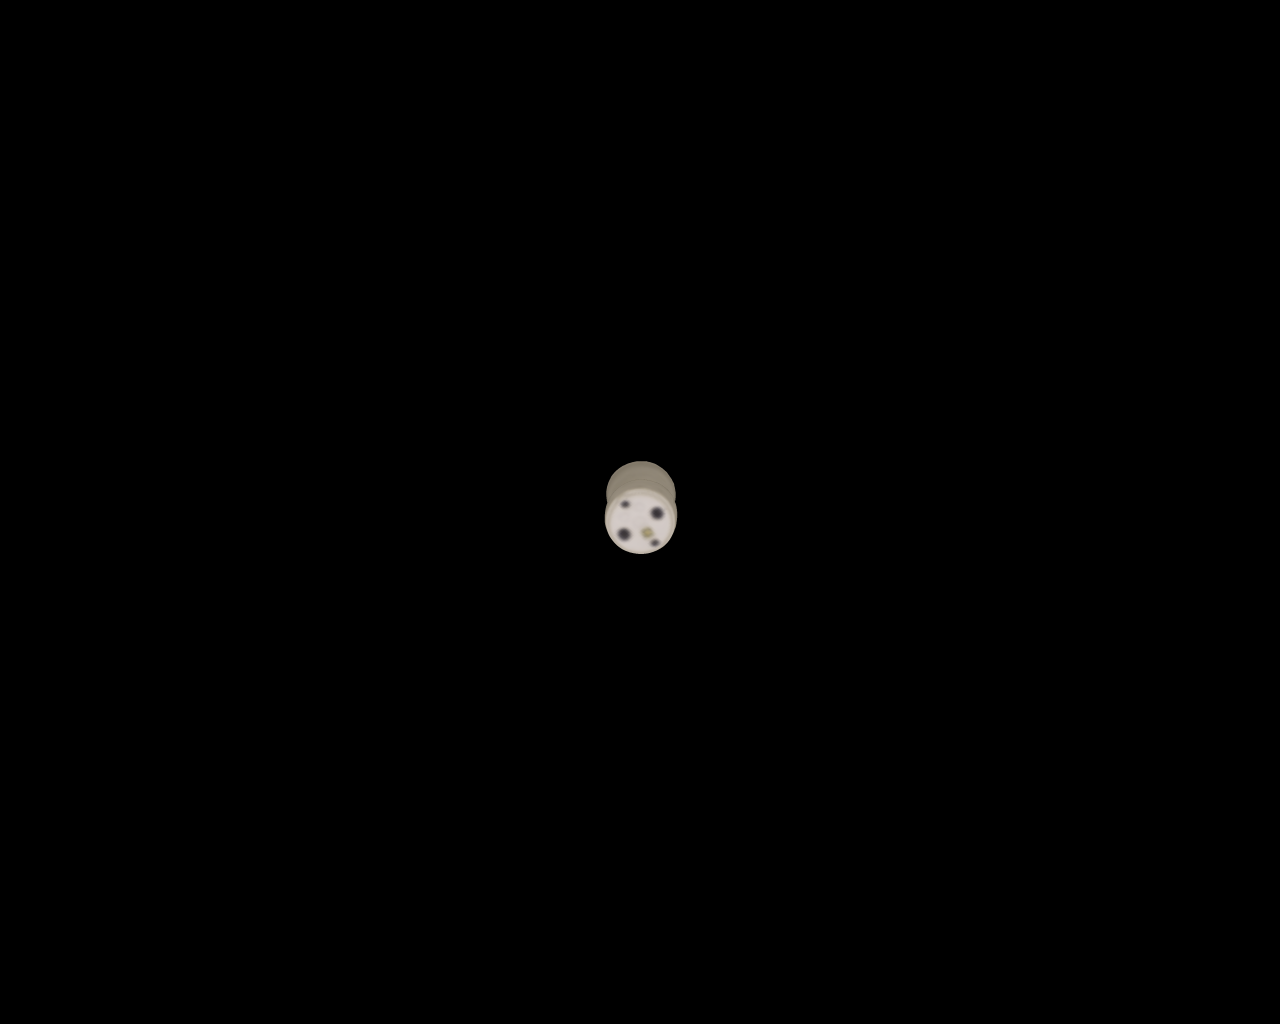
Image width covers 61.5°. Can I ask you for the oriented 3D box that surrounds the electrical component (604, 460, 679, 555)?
[{"bbox_3d":[0.001,-0.003,0.650,0.045,0.044,0.055,0,20,0],"label":"electrical component"}]
